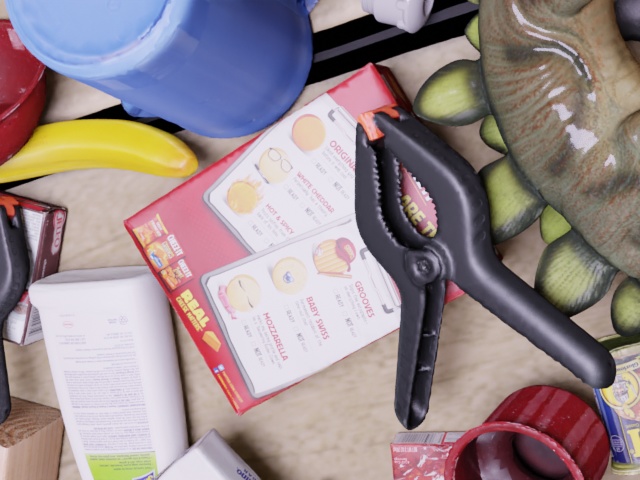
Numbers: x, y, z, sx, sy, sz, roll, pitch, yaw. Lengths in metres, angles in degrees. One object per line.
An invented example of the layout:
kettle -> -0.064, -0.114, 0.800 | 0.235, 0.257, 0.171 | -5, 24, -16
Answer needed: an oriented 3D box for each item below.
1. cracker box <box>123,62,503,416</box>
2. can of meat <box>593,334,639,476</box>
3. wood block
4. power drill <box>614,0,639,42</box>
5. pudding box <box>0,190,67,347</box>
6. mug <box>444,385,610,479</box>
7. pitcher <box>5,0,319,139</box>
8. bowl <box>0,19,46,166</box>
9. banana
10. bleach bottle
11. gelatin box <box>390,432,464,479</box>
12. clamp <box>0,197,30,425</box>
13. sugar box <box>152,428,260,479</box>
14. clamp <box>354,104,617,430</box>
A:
cracker box -> -0.005, 0.001, 0.751 | 0.214, 0.072, 0.164 | -31, 90, 17
can of meat -> 0.233, 0.101, 0.707 | 0.102, 0.057, 0.084 | -16, 91, 17
wood block -> -0.273, 0.235, 0.851 | 0.091, 0.090, 0.206 | 12, 102, 14
power drill -> 0.220, -0.179, 0.670 | 0.188, 0.057, 0.184 | 4, 103, 18
pudding box -> -0.255, 0.018, 0.841 | 0.090, 0.039, 0.113 | 15, 100, 14
mug -> 0.141, 0.156, 0.688 | 0.093, 0.081, 0.117 | -12, 99, 32
pitcher -> -0.084, -0.144, 0.662 | 0.145, 0.242, 0.149 | 15, 94, 11
bowl -> -0.265, -0.094, 0.791 | 0.162, 0.162, 0.055 | -6, 135, 16
banana -> -0.175, -0.062, 0.793 | 0.198, 0.069, 0.037 | -6, 138, 17
bleach bottle -> -0.153, 0.149, 0.820 | 0.103, 0.068, 0.251 | -4, 99, 17
gelatin box -> 0.099, 0.177, 0.769 | 0.089, 0.030, 0.073 | -4, 97, 17
clamp -> -0.257, 0.053, 0.803 | 0.120, 0.039, 0.171 | 31, 105, 10
sugar box -> -0.112, 0.225, 0.772 | 0.176, 0.048, 0.093 | -41, 90, 16
clamp -> 0.070, 0.020, 0.663 | 0.165, 0.036, 0.210 | -32, 84, 43
